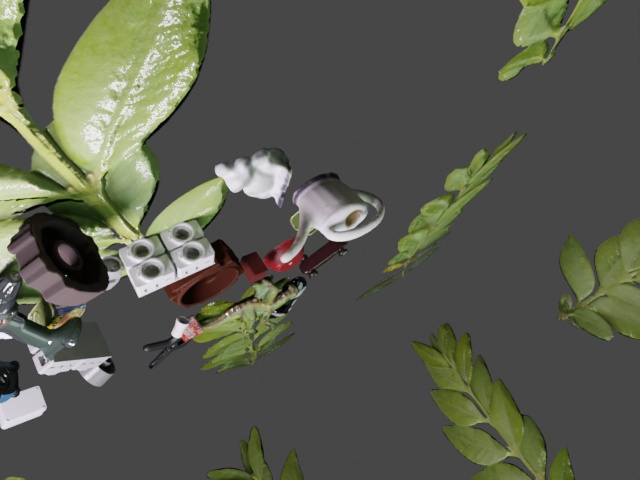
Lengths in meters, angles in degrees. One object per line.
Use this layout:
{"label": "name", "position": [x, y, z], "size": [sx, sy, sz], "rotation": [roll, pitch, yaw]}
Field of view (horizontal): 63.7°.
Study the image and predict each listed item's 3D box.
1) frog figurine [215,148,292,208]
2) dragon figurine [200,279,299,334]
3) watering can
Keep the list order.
{"label": "frog figurine", "position": [-0.148, -0.148, 1.124], "size": [0.159, 0.125, 0.135], "rotation": [12, 155, -13]}
{"label": "dragon figurine", "position": [-0.249, 0.231, 1.907], "size": [0.411, 0.124, 0.238], "rotation": [-3, 127, -38]}
{"label": "watering can", "position": [0.004, -0.068, 1.357], "size": [0.351, 0.228, 0.101], "rotation": [-22, 139, -27]}
